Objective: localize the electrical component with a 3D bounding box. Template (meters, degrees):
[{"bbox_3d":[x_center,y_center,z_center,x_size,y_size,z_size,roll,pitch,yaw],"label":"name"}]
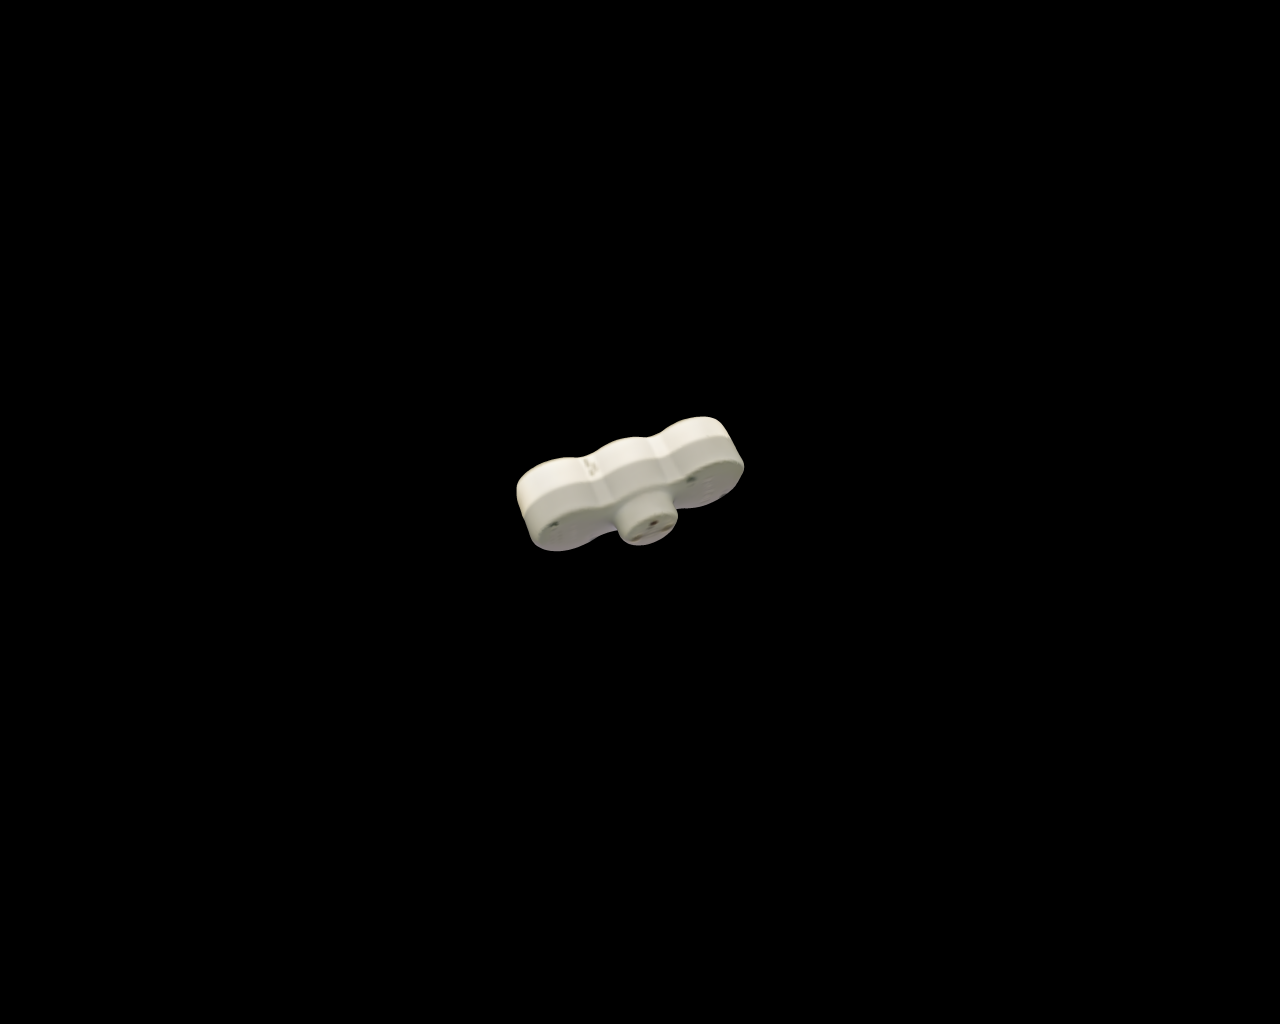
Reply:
[{"bbox_3d":[0.001,-0.003,0.650,0.138,0.074,0.052,-18,-28,-10],"label":"electrical component"}]
